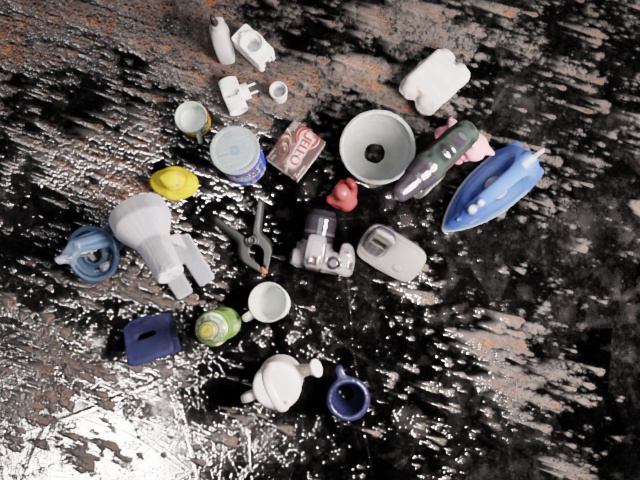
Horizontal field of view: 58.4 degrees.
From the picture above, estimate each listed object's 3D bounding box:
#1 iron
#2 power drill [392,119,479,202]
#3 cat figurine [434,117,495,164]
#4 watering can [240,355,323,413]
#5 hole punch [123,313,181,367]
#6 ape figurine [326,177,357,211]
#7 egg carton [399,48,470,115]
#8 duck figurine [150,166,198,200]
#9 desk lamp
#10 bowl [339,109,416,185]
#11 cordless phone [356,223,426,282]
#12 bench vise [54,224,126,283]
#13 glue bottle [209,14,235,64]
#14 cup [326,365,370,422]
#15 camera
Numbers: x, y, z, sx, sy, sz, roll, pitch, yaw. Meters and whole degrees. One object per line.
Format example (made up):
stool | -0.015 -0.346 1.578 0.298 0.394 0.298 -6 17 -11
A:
iron | 0.374 -0.108 1.239 0.258 0.141 0.118 -42 87 -3
power drill | 0.229 -0.151 1.208 0.230 0.208 0.075 -44 87 -3
cat figurine | 0.319 -0.218 1.258 0.067 0.117 0.128 -38 87 -2
watering can | -0.082 0.294 1.183 0.101 0.194 0.173 44 87 3
hole punch | -0.370 0.214 1.239 0.108 0.091 0.101 -19 86 -1
ape figurine | 0.050 -0.102 1.262 0.078 0.092 0.076 -22 86 -1
egg carton | 0.257 -0.358 1.292 0.150 0.069 0.107 -44 87 -3
duck figurine | -0.328 -0.131 1.265 0.104 0.086 0.077 5 86 0
desk lamp | -0.325 0.016 1.191 0.118 0.213 0.203 -33 87 -2
bowl | 0.126 -0.200 1.278 0.167 0.074 0.167 0 86 0
cordless phone | 0.156 0.023 1.207 0.147 0.185 0.094 27 86 2
bench vise | -0.463 -0.006 1.189 0.121 0.219 0.207 22 86 2
glue bottle | -0.218 -0.448 1.244 0.037 0.173 0.078 -8 86 0
cup | 0.054 0.322 1.231 0.091 0.095 0.118 -18 86 -1
camera | 0.011 0.004 1.250 0.143 0.101 0.137 10 86 1
